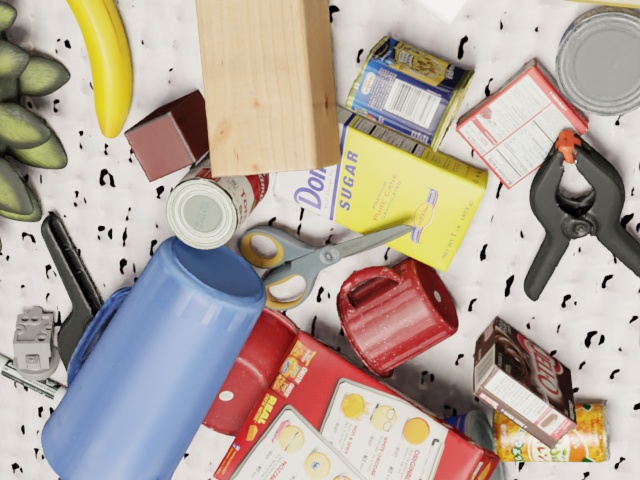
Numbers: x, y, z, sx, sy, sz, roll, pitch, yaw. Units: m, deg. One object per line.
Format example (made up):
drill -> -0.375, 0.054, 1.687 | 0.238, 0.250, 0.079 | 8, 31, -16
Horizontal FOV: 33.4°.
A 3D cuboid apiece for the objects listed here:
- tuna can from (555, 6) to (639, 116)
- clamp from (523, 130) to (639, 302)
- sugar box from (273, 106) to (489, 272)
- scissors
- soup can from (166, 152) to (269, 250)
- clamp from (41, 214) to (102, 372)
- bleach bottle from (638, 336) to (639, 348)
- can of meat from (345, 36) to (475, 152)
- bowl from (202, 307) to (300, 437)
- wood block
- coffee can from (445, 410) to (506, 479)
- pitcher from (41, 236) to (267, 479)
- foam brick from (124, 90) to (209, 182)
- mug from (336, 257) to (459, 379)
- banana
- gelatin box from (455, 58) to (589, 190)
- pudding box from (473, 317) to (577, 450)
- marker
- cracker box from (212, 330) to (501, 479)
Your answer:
tuna can -> 0.236, -0.146, 0.870 | 0.086, 0.033, 0.086 | 5, 114, 12
clamp -> 0.234, -0.015, 0.915 | 0.120, 0.039, 0.171 | -4, 128, 8
sugar box -> 0.052, -0.050, 0.954 | 0.176, 0.048, 0.093 | 23, 117, 3
scissors -> -0.006, 0.001, 0.978 | 0.096, 0.016, 0.202 | 50, 133, 0
soup can -> -0.091, -0.041, 0.963 | 0.068, 0.102, 0.068 | 5, 114, 12
clamp -> -0.209, 0.085, 1.086 | 0.164, 0.036, 0.210 | 13, 116, 10
bleach bottle -> 0.345, 0.149, 0.958 | 0.103, 0.068, 0.251 | -6, 109, 16
can of meat -> 0.075, -0.124, 0.885 | 0.084, 0.102, 0.057 | 25, 116, 5
bowl -> -0.086, 0.141, 1.069 | 0.162, 0.055, 0.162 | 6, 115, 12
wood block -> -0.042, -0.160, 0.876 | 0.090, 0.090, 0.206 | -3, 96, 16
coffee can -> 0.098, 0.230, 1.034 | 0.140, 0.102, 0.103 | -17, 108, 21
pitcher -> -0.155, 0.112, 0.988 | 0.149, 0.145, 0.243 | 31, 111, -3
foam brick -> -0.131, -0.095, 0.964 | 0.051, 0.078, 0.053 | -21, 104, 22
mug -> 0.067, 0.061, 0.970 | 0.082, 0.093, 0.117 | -32, 128, 19
banana -> -0.209, -0.190, 0.968 | 0.070, 0.037, 0.198 | -12, 109, 36
gelatin box -> 0.172, -0.098, 0.911 | 0.089, 0.030, 0.073 | -39, 100, 27
pudding box -> 0.183, 0.126, 0.960 | 0.090, 0.113, 0.039 | 35, 113, -3
marker -> -0.299, 0.157, 1.151 | 0.121, 0.020, 0.020 | 26, 117, 2
cracker box -> 0.031, 0.208, 0.973 | 0.214, 0.072, 0.164 | 31, 90, 30
